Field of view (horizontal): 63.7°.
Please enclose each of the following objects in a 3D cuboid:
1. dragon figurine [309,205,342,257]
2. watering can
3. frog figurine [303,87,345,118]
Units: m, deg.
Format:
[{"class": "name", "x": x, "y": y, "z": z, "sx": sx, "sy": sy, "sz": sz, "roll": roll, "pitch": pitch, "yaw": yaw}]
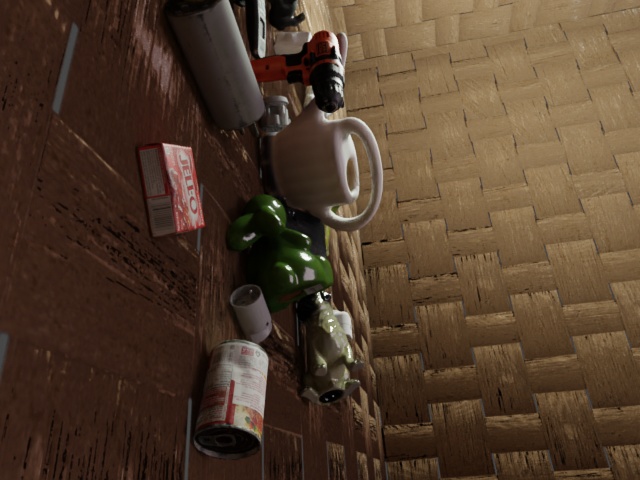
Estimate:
[{"class": "dragon figurine", "x": 0.004, "y": -0.070, "z": 1.395, "sx": 0.419, "sy": 0.122, "sz": 0.238, "roll": -79, "pitch": 176, "yaw": -61}, {"class": "watering can", "x": -0.007, "y": -0.175, "z": 0.929, "sx": 0.105, "sy": 0.224, "sz": 0.343, "roll": -47, "pitch": 128, "yaw": -62}, {"class": "frog figurine", "x": -0.012, "y": -0.441, "z": 1.632, "sx": 0.162, "sy": 0.123, "sz": 0.134, "roll": -41, "pitch": 141, "yaw": -36}]
